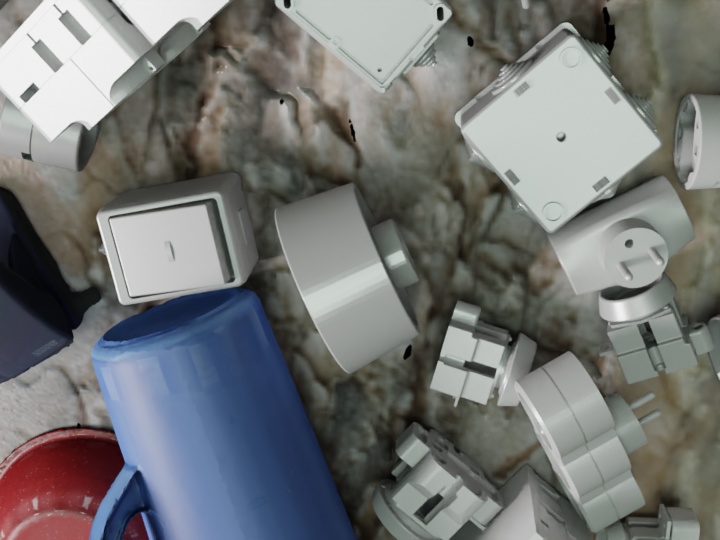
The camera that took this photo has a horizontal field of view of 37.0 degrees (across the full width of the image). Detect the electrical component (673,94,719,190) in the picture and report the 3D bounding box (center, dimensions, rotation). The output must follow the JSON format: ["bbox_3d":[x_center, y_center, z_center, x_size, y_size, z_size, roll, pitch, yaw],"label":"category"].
[{"bbox_3d":[0.212,-0.074,0.621,0.047,0.055,0.055,0,107,1],"label":"electrical component"}]

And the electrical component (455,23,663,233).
[{"bbox_3d":[0.116,-0.082,0.629,0.100,0.048,0.099,-40,100,15],"label":"electrical component"}]

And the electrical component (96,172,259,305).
[{"bbox_3d":[-0.118,-0.018,0.663,0.096,0.061,0.061,-9,106,8],"label":"electrical component"}]

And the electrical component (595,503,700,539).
[{"bbox_3d":[0.187,0.193,0.705,0.057,0.058,0.078,2,108,1],"label":"electrical component"}]

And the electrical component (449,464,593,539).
[{"bbox_3d":[0.083,0.215,0.703,0.062,0.089,0.150,41,106,-8],"label":"electrical component"}]

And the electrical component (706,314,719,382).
[{"bbox_3d":[0.250,0.062,0.639,0.064,0.099,0.099,-36,101,8],"label":"electrical component"}]

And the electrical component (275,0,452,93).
[{"bbox_3d":[0.006,-0.150,0.615,0.096,0.061,0.061,38,106,-15],"label":"electrical component"}]

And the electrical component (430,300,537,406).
[{"bbox_3d":[0.079,0.058,0.679,0.055,0.048,0.066,18,108,7],"label":"electrical component"}]

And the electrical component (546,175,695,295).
[{"bbox_3d":[0.156,-0.014,0.629,0.077,0.079,0.044,-27,110,9],"label":"electrical component"}]

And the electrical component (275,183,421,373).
[{"bbox_3d":[0.000,0.000,0.637,0.060,0.108,0.108,-24,104,5],"label":"electrical component"}]

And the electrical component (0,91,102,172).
[{"bbox_3d":[-0.186,-0.089,0.651,0.047,0.055,0.055,16,108,-4],"label":"electrical component"}]

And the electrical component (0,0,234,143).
[{"bbox_3d":[-0.103,-0.150,0.566,0.186,0.105,0.060,-32,107,36],"label":"electrical component"}]

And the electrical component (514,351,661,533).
[{"bbox_3d":[0.151,0.100,0.661,0.074,0.052,0.138,-30,130,0],"label":"electrical component"}]

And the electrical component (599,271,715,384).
[{"bbox_3d":[0.176,0.032,0.661,0.066,0.048,0.055,-19,108,21],"label":"electrical component"}]

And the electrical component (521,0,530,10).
[{"bbox_3d":[0.085,-0.182,0.597,0.047,0.065,0.076,-13,135,9],"label":"electrical component"}]

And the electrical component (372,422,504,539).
[{"bbox_3d":[0.045,0.146,0.703,0.078,0.058,0.057,40,103,-8],"label":"electrical component"}]
